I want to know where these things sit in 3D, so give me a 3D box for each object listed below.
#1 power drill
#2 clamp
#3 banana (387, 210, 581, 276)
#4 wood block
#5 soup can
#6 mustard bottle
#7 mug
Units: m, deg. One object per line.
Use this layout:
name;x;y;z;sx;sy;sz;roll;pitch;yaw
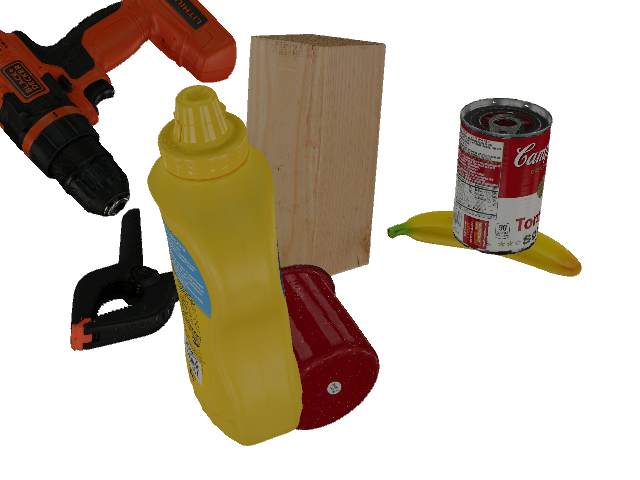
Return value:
power drill;-0.158;-0.122;0.826;0.187;0.184;0.057;-35;-15;-30
clamp;-0.177;0.038;1.028;0.165;0.036;0.209;26;36;24
banana;0.172;0.002;1.101;0.198;0.037;0.069;10;36;16
wood block;-0.008;-0.079;0.970;0.090;0.206;0.090;15;20;36
soup can;0.136;-0.048;0.813;0.068;0.102;0.068;0;30;0
mustard bottle;-0.049;0.008;0.535;0.058;0.191;0.096;-16;41;-12
mug;-0.019;0.086;0.751;0.093;0.117;0.082;19;26;-46
